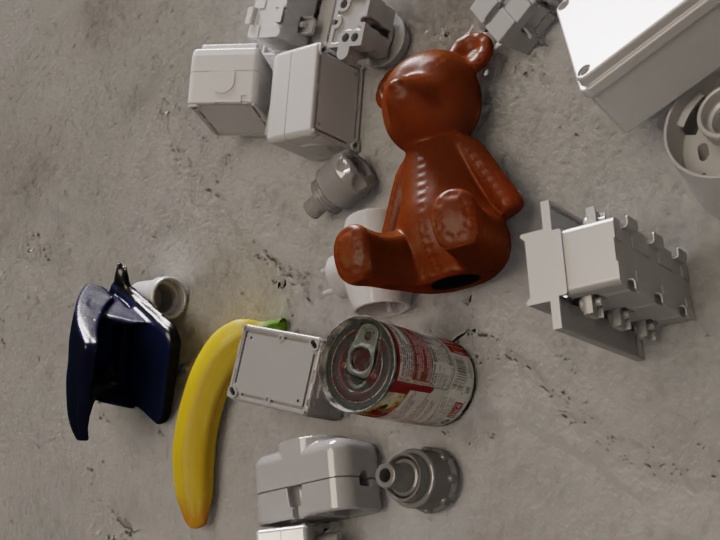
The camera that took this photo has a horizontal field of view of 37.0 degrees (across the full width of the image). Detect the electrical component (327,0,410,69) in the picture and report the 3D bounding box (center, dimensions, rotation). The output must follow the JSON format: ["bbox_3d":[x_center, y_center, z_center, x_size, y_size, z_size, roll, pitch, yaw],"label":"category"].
[{"bbox_3d":[0.009,-0.197,0.895,0.048,0.055,0.066,6,82,41],"label":"electrical component"}]

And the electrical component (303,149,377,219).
[{"bbox_3d":[-0.020,-0.067,0.892,0.062,0.043,0.043,-40,56,27],"label":"electrical component"}]

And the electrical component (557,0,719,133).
[{"bbox_3d":[0.193,-0.163,0.706,0.109,0.056,0.108,-37,31,27],"label":"electrical component"}]

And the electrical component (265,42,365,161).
[{"bbox_3d":[-0.040,-0.147,0.918,0.061,0.062,0.096,-6,74,39],"label":"electrical component"}]

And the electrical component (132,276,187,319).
[{"bbox_3d":[-0.193,0.027,1.014,0.046,0.040,0.040,-4,76,45],"label":"electrical component"}]

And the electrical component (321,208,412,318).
[{"bbox_3d":[0.000,0.000,0.855,0.079,0.044,0.077,-20,66,35],"label":"electrical component"}]

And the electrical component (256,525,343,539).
[{"bbox_3d":[-0.032,0.219,0.813,0.077,0.065,0.047,-9,70,8],"label":"electrical component"}]

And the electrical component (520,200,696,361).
[{"bbox_3d":[0.158,0.007,0.668,0.063,0.121,0.078,-15,69,34],"label":"electrical component"}]

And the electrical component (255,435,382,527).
[{"bbox_3d":[-0.033,0.162,0.831,0.095,0.054,0.059,-20,66,35],"label":"electrical component"}]

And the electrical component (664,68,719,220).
[{"bbox_3d":[0.244,-0.083,0.675,0.099,0.064,0.099,-25,49,32],"label":"electrical component"}]

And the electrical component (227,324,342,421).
[{"bbox_3d":[-0.048,0.084,0.866,0.096,0.061,0.061,8,82,33],"label":"electrical component"}]

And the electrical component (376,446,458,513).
[{"bbox_3d":[0.037,0.149,0.770,0.048,0.062,0.048,-12,70,37],"label":"electrical component"}]

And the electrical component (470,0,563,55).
[{"bbox_3d":[0.122,-0.201,0.808,0.055,0.048,0.066,-51,51,27],"label":"electrical component"}]

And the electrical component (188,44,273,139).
[{"bbox_3d":[-0.109,-0.158,0.963,0.062,0.096,0.061,1,77,10],"label":"electrical component"}]

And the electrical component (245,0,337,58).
[{"bbox_3d":[-0.055,-0.254,0.959,0.079,0.063,0.121,9,83,41],"label":"electrical component"}]
